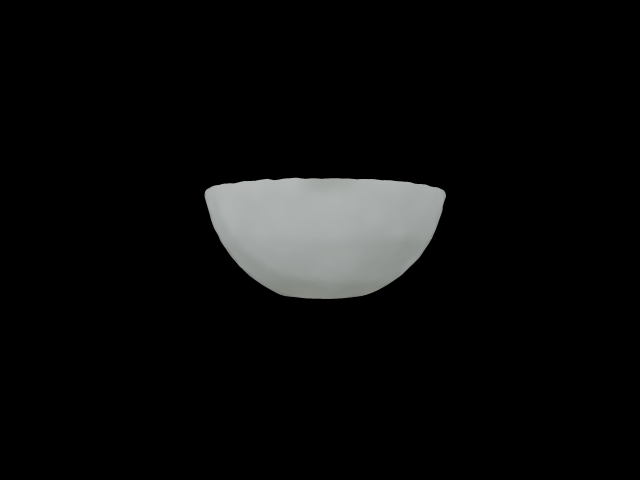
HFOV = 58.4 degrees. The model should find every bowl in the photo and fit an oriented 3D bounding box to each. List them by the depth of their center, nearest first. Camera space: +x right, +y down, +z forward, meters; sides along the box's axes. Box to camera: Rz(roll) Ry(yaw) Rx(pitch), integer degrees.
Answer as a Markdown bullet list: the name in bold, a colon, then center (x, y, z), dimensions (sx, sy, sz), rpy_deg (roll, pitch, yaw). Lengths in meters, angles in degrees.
- **bowl**: center (0.004, 0.001, 0.400), dimensions (0.167, 0.075, 0.167), rpy_deg (0, 0, 0)
